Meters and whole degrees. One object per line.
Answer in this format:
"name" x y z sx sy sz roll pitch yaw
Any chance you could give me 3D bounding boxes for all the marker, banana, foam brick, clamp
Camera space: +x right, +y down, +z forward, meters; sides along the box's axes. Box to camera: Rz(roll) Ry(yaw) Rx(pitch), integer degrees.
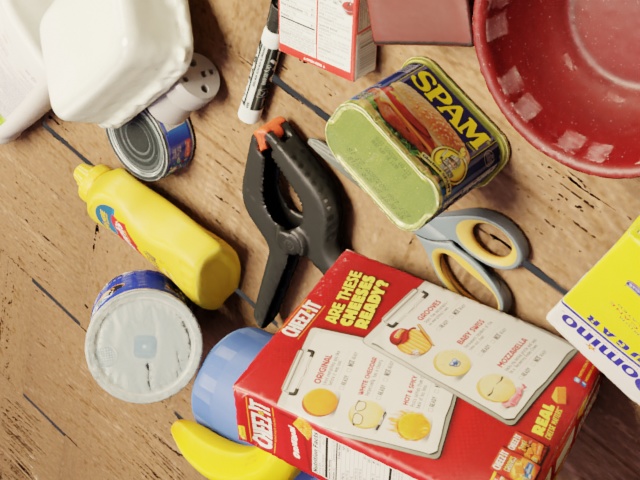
"marker" -0.042 -0.140 0.829 0.020 0.020 0.121 40 139 16
"banana" -0.063 0.174 0.878 0.198 0.037 0.069 -21 75 51
"foam brick" 0.075 -0.155 0.676 0.078 0.052 0.051 9 123 39
"clamp" -0.006 0.001 0.880 0.165 0.036 0.210 12 126 35

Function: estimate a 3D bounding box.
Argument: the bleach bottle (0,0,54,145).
"bleach bottle" -0.308 -0.160 1.047 0.251 0.068 0.102 -23 100 52

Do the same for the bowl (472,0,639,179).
"bowl" 0.169 -0.119 0.606 0.162 0.055 0.162 25 132 31

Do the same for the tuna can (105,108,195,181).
"tuna can" -0.155 -0.097 0.960 0.086 0.033 0.086 26 133 31

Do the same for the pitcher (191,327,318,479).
"pitcher" 0.001 0.161 0.913 0.243 0.144 0.149 24 116 36

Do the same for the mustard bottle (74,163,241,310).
"mustard bottle" -0.161 -0.016 0.999 0.192 0.058 0.096 37 164 23

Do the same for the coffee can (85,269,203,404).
"coffee can" -0.165 0.087 1.001 0.103 0.102 0.140 62 174 -10

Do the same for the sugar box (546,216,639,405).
"sugar box" 0.203 0.043 0.645 0.093 0.048 0.176 44 161 12

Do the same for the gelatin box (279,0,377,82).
"gelatin box" 0.006 -0.166 0.754 0.073 0.030 0.089 28 134 31

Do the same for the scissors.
"scissors" 0.077 -0.027 0.793 0.202 0.016 0.096 48 139 7

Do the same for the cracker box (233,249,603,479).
"cracker box" 0.071 0.113 0.758 0.214 0.164 0.072 21 136 22

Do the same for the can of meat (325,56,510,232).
"can of meat" 0.064 -0.065 0.726 0.102 0.083 0.058 48 140 8
